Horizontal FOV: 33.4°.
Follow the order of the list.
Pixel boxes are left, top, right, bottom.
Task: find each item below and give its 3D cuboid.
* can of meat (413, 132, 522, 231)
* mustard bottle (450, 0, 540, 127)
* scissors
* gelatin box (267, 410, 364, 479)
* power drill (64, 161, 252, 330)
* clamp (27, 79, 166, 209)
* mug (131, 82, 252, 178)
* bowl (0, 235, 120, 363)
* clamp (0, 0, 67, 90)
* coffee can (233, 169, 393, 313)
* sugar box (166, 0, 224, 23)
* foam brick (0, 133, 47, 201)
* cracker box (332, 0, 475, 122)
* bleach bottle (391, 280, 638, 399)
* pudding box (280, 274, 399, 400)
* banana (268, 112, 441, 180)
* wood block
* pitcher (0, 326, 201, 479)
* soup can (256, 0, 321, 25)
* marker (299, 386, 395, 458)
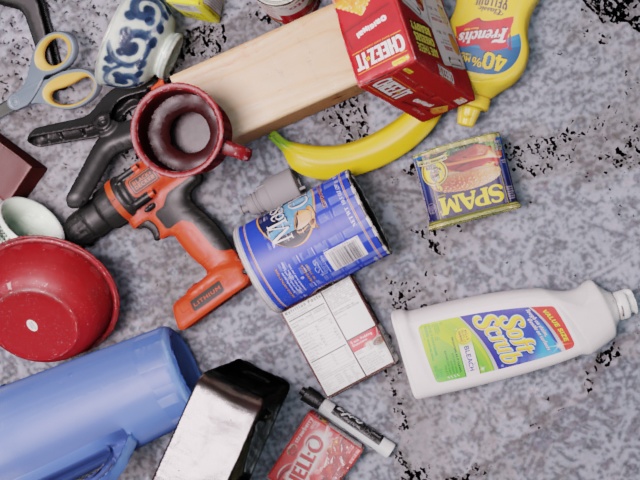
[{"bbox_3d":[0.156,-0.063,1.144,0.102,0.057,0.084,-14,87,6],"label":"can of meat"},{"bbox_3d":[0.177,-0.215,1.137,0.096,0.058,0.191,14,93,13],"label":"mustard bottle"},{"bbox_3d":[-0.339,-0.177,1.204,0.202,0.016,0.096,-7,98,18],"label":"scissors"},{"bbox_3d":[-0.005,0.246,1.183,0.073,0.030,0.089,34,95,5],"label":"gelatin box"},{"bbox_3d":[-0.173,0.004,1.186,0.184,0.057,0.187,-34,88,12],"label":"power drill"},{"bbox_3d":[-0.235,-0.112,1.184,0.171,0.039,0.120,-30,67,4],"label":"clamp"},{"bbox_3d":[-0.123,-0.104,1.073,0.117,0.081,0.093,17,94,6],"label":"mug"},{"bbox_3d":[-0.299,0.076,1.141,0.162,0.055,0.162,1,121,1],"label":"bowl"},{"bbox_3d":[-0.324,-0.282,1.209,0.210,0.036,0.164,32,96,4],"label":"clamp"},{"bbox_3d":[-0.007,0.001,1.140,0.140,0.102,0.103,-28,88,8],"label":"coffee can"},{"bbox_3d":[-0.120,-0.332,1.155,0.048,0.093,0.176,10,92,7],"label":"sugar box"},{"bbox_3d":[-0.360,-0.084,1.210,0.078,0.051,0.053,37,94,5],"label":"foam brick"},{"bbox_3d":[0.068,-0.240,1.072,0.072,0.164,0.214,-23,73,24],"label":"cracker box"},{"bbox_3d":[0.209,0.092,1.138,0.251,0.068,0.102,-16,90,5],"label":"bleach bottle"},{"bbox_3d":[0.021,0.105,1.173,0.090,0.039,0.113,-29,86,7],"label":"pudding box"},{"bbox_3d":[0.047,-0.105,1.158,0.198,0.037,0.069,-14,122,5],"label":"banana"},{"bbox_3d":[-0.043,-0.173,1.149,0.206,0.090,0.090,-23,89,7],"label":"wood block"},{"bbox_3d":[-0.250,0.196,1.160,0.243,0.145,0.149,-24,90,4],"label":"pitcher"},{"bbox_3d":[-0.038,-0.273,1.140,0.068,0.102,0.068,0,90,7],"label":"soup can"},{"bbox_3d":[0.029,0.200,1.183,0.121,0.020,0.020,34,95,5],"label":"marker"}]
